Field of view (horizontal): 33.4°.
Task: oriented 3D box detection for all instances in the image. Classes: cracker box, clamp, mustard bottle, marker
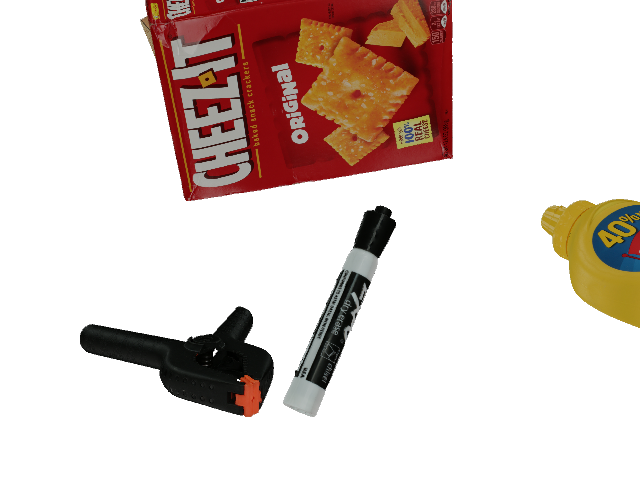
[{"bbox_3d":[-0.010,-0.123,0.790,0.213,0.164,0.072,-10,43,-4],"label":"cracker box"},{"bbox_3d":[-0.092,0.098,0.914,0.164,0.036,0.210,-9,16,-33],"label":"clamp"},{"bbox_3d":[0.213,0.019,0.656,0.096,0.058,0.192,-26,36,-28],"label":"mustard bottle"},{"bbox_3d":[0.012,0.036,0.577,0.020,0.121,0.020,22,-14,6],"label":"marker"}]

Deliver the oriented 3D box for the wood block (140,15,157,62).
[{"bbox_3d":[-0.053,-0.206,1.026,0.206,0.091,0.090,-31,52,-11],"label":"wood block"}]
